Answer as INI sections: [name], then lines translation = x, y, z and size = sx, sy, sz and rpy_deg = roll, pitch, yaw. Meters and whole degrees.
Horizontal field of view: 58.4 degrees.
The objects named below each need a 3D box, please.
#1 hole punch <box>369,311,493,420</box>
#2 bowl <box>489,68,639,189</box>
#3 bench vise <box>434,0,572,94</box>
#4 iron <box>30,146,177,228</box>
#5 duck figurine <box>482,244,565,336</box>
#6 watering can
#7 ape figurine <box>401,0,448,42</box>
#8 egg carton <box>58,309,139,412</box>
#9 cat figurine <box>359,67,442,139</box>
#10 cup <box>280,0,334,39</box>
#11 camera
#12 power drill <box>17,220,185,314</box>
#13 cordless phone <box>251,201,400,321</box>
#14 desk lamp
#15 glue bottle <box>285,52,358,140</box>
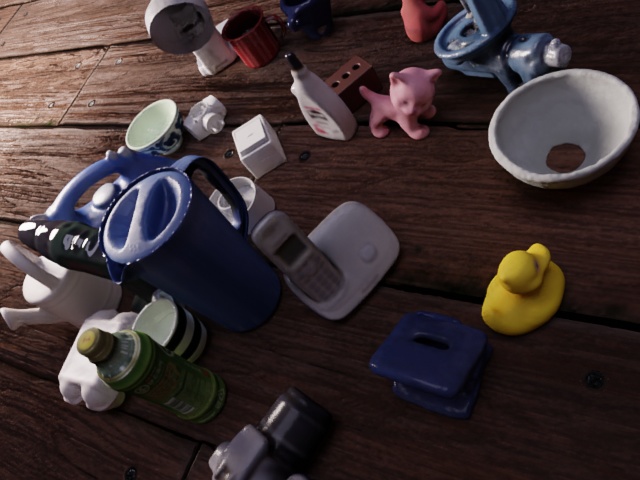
[hole punch]
translation = 0.120, 0.126, 0.622
size = 0.108, 0.091, 0.101
rpy_deg = 11, 66, 35
[bowl]
translation = 0.296, -0.122, 0.697
size = 0.167, 0.075, 0.167
rpy_deg = -15, 54, 21
[bench vise]
translation = 0.232, -0.293, 0.750
size = 0.206, 0.220, 0.121
rpy_deg = 15, 68, 36
[iron]
translation = -0.372, -0.083, 1.010
size = 0.258, 0.142, 0.118
rpy_deg = -48, 49, -6
[duck figurine]
translation = 0.215, 0.049, 0.622
size = 0.104, 0.086, 0.077
rpy_deg = -45, 49, -4
[watering can]
translation = -0.420, 0.069, 0.901
size = 0.100, 0.195, 0.173
rpy_deg = 7, 64, 33
[ape figurine]
translation = 0.161, -0.377, 0.932
size = 0.077, 0.092, 0.076
rpy_deg = 31, 78, 40
[egg carton]
translation = -0.318, 0.177, 0.854
size = 0.107, 0.070, 0.150
rpy_deg = 0, 60, 30
[cat figurine]
translation = 0.117, -0.207, 0.827
size = 0.127, 0.118, 0.067
rpy_deg = 7, 64, 33
[cup]
translation = -0.018, -0.409, 1.054
size = 0.091, 0.095, 0.118
rpy_deg = 3, 62, 31
[camera]
translation = -0.041, 0.240, 0.632
size = 0.142, 0.101, 0.137
rpy_deg = 27, 76, 39
[power drill]
translation = -0.301, 0.044, 0.840
size = 0.228, 0.209, 0.076
rpy_deg = 6, 63, 33
[cordless phone]
translation = 0.006, 0.003, 0.706
size = 0.148, 0.186, 0.093
rpy_deg = -50, 49, -7
[desk lamp]
translation = -0.255, -0.427, 1.122
size = 0.118, 0.214, 0.203
rpy_deg = -28, 50, 11
[glue bottle]
translation = -0.008, -0.220, 0.870
size = 0.077, 0.174, 0.037
rpy_deg = 14, 68, 36
